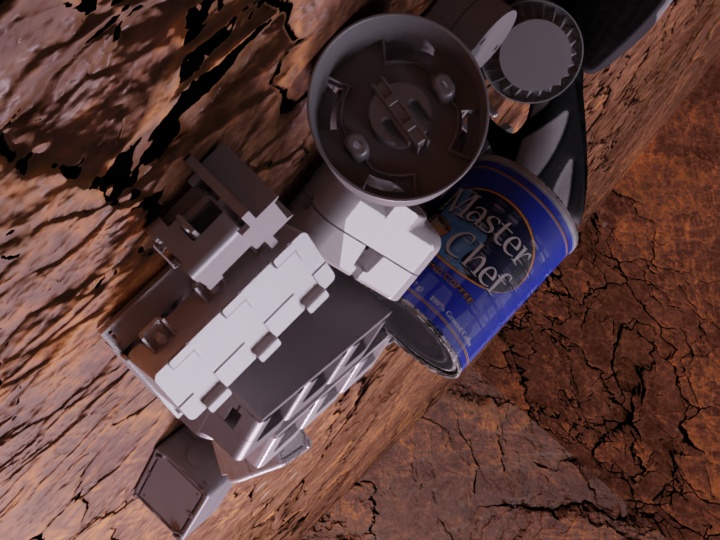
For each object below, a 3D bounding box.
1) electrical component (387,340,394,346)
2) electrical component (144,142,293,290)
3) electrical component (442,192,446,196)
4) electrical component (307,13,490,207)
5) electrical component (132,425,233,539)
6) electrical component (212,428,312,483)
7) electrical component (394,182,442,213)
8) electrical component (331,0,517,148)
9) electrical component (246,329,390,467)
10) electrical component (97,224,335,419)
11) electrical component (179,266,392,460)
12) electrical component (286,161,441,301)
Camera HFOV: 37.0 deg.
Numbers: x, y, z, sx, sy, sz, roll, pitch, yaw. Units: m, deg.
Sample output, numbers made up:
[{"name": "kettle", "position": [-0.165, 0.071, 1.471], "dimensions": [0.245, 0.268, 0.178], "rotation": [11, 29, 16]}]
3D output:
[{"name": "electrical component", "position": [0.024, 0.044, 1.142], "dimensions": [0.078, 0.058, 0.057], "rotation": [-35, 160, -51]}, {"name": "electrical component", "position": [-0.075, -0.025, 0.563], "dimensions": [0.064, 0.042, 0.081], "rotation": [-44, 168, -2]}, {"name": "electrical component", "position": [0.083, -0.039, 0.912], "dimensions": [0.078, 0.121, 0.063], "rotation": [-45, 171, -14]}, {"name": "electrical component", "position": [0.021, -0.085, 0.596], "dimensions": [0.099, 0.099, 0.064], "rotation": [-47, 175, -5]}, {"name": "electrical component", "position": [-0.149, 0.183, 0.938], "dimensions": [0.061, 0.062, 0.096], "rotation": [-37, 164, -47]}, {"name": "electrical component", "position": [-0.093, 0.120, 0.895], "dimensions": [0.061, 0.096, 0.062], "rotation": [-23, 178, 20]}, {"name": "electrical component", "position": [0.017, -0.048, 0.818], "dimensions": [0.099, 0.048, 0.099], "rotation": [-46, 169, -13]}, {"name": "electrical component", "position": [0.051, -0.112, 0.665], "dimensions": [0.138, 0.074, 0.052], "rotation": [-46, 169, -13]}, {"name": "electrical component", "position": [-0.056, 0.071, 0.835], "dimensions": [0.150, 0.089, 0.061], "rotation": [-39, 165, -40]}, {"name": "electrical component", "position": [-0.079, 0.024, 0.626], "dimensions": [0.121, 0.063, 0.078], "rotation": [-45, 128, -16]}, {"name": "electrical component", "position": [-0.062, 0.052, 0.748], "dimensions": [0.150, 0.089, 0.061], "rotation": [-37, 164, -45]}, {"name": "electrical component", "position": [0.005, -0.030, 0.718], "dimensions": [0.095, 0.053, 0.059], "rotation": [31, 105, -33]}]
